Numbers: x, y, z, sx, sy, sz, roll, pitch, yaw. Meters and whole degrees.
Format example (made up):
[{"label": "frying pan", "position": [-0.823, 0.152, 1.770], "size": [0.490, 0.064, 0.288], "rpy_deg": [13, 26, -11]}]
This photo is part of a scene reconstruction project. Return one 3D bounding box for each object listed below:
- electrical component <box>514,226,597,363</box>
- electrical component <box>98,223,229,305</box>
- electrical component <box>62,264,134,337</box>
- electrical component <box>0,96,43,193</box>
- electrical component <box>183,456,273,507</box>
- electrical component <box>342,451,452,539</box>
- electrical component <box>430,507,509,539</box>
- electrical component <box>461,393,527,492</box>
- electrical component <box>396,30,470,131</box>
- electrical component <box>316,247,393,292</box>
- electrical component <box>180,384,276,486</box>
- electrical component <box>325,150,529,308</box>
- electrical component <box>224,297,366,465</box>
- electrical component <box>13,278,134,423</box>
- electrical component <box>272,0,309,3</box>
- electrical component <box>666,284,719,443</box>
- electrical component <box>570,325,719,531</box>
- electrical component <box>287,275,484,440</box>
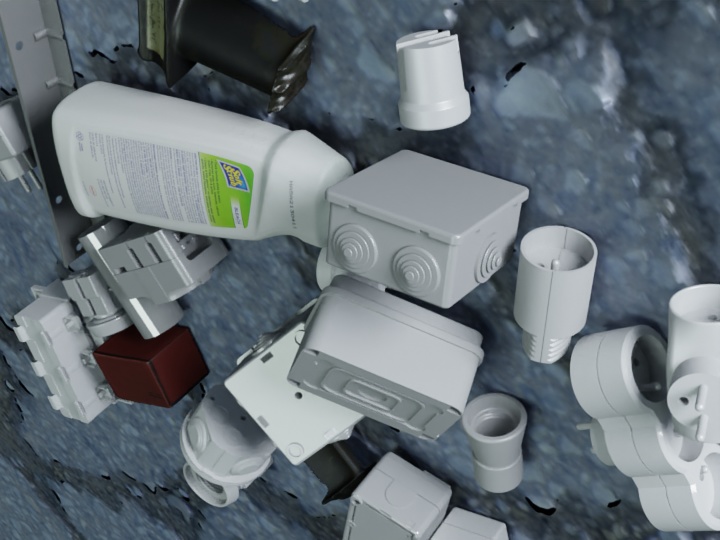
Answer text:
[{"label": "electrical component", "position": [0.113, 0.019, 0.637], "size": [0.043, 0.043, 0.081], "rpy_deg": [23, 135, 26]}, {"label": "electrical component", "position": [-0.151, -0.011, 0.837], "size": [0.089, 0.050, 0.055], "rpy_deg": [-12, 114, 46]}, {"label": "electrical component", "position": [-0.222, 0.025, 0.934], "size": [0.066, 0.048, 0.055], "rpy_deg": [-7, 110, 44]}, {"label": "electrical component", "position": [-0.286, -0.097, 0.884], "size": [0.083, 0.047, 0.075], "rpy_deg": [-6, 118, 44]}, {"label": "electrical component", "position": [-0.120, 0.173, 0.960], "size": [0.078, 0.057, 0.058], "rpy_deg": [-22, 107, 48]}, {"label": "electrical component", "position": [0.029, 0.198, 0.848], "size": [0.062, 0.061, 0.096], "rpy_deg": [29, 138, 19]}, {"label": "electrical component", "position": [0.078, 0.236, 0.825], "size": [0.047, 0.077, 0.065], "rpy_deg": [11, 129, 35]}, {"label": "electrical component", "position": [0.095, 0.122, 0.744], "size": [0.044, 0.044, 0.065], "rpy_deg": [18, 138, 29]}, {"label": "electrical component", "position": [0.040, -0.106, 0.600], "size": [0.040, 0.040, 0.046], "rpy_deg": [12, 124, 34]}, {"label": "electrical component", "position": [0.000, 0.000, 0.724], "size": [0.046, 0.040, 0.040], "rpy_deg": [13, 131, 26]}, {"label": "electrical component", "position": [-0.106, 0.135, 0.900], "size": [0.080, 0.080, 0.051], "rpy_deg": [42, 135, 5]}, {"label": "electrical component", "position": [0.038, -0.025, 0.624], "size": [0.100, 0.100, 0.048], "rpy_deg": [21, 122, 27]}, {"label": "electrical component", "position": [-0.039, 0.083, 0.792], "size": [0.100, 0.048, 0.099], "rpy_deg": [-38, 95, 20]}, {"label": "electrical component", "position": [-0.267, 0.077, 1.003], "size": [0.079, 0.063, 0.121], "rpy_deg": [9, 128, 37]}, {"label": "electrical component", "position": [-0.055, -0.174, 0.628], "size": [0.061, 0.035, 0.035], "rpy_deg": [29, 138, 16]}, {"label": "electrical component", "position": [0.186, 0.060, 0.574], "size": [0.044, 0.079, 0.077], "rpy_deg": [2, 119, 23]}, {"label": "electrical component", "position": [0.165, 0.099, 0.652], "size": [0.074, 0.052, 0.138], "rpy_deg": [-17, 111, 47]}, {"label": "electrical component", "position": [0.017, 0.058, 0.710], "size": [0.113, 0.057, 0.078], "rpy_deg": [23, 152, -4]}]
